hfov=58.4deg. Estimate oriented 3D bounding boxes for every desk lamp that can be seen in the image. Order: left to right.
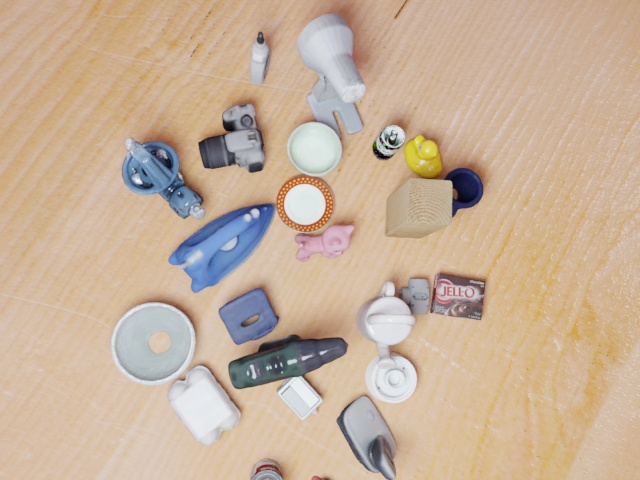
[{"bbox_3d":[0.034,-0.345,1.230,0.118,0.213,0.203,-23,85,-9],"label":"desk lamp"}]

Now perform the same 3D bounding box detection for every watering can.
[{"bbox_3d":[0.142,0.174,1.183,0.101,0.194,0.173,-17,84,-8],"label":"watering can"}]

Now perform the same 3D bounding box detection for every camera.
[{"bbox_3d":[-0.196,-0.216,1.244,0.137,0.100,0.143,-13,84,-8],"label":"camera"}]

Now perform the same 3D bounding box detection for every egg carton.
[{"bbox_3d":[-0.240,0.342,1.179,0.107,0.069,0.150,-38,88,-10],"label":"egg carton"}]

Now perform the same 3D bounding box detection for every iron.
[{"bbox_3d":[-0.192,-0.007,1.195,0.258,0.141,0.118,-40,88,-10],"label":"iron"}]

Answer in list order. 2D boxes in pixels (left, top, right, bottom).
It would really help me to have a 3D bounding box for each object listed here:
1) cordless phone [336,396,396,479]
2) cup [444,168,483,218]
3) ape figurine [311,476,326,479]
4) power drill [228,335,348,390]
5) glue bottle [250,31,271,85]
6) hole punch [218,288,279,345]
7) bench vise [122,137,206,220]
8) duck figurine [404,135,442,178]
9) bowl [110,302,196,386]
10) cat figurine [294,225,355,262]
[{"bbox_3d":[0.105,0.401,1.153,0.094,0.185,0.147,-33,87,-9],"label":"cordless phone"},{"bbox_3d":[0.303,-0.096,1.289,0.091,0.095,0.118,26,80,-2],"label":"cup"},{"bbox_3d":[0.000,0.536,1.170,0.078,0.092,0.076,-32,87,-9],"label":"ape figurine"},{"bbox_3d":[-0.066,0.235,1.143,0.230,0.208,0.075,-16,84,-8],"label":"power drill"},{"bbox_3d":[-0.129,-0.403,1.240,0.037,0.173,0.078,12,81,-4],"label":"glue bottle"},{"bbox_3d":[-0.147,0.161,1.203,0.109,0.091,0.101,-28,86,-9],"label":"hole punch"},{"bbox_3d":[-0.312,-0.135,1.159,0.207,0.219,0.121,25,80,-2],"label":"bench vise"},{"bbox_3d":[0.243,-0.193,1.299,0.077,0.086,0.104,-37,88,-10],"label":"duck figurine"},{"bbox_3d":[-0.338,0.213,1.183,0.167,0.074,0.167,1,82,-6],"label":"bowl"},{"bbox_3d":[0.011,0.004,1.229,0.128,0.117,0.067,-8,83,-7],"label":"cat figurine"}]
